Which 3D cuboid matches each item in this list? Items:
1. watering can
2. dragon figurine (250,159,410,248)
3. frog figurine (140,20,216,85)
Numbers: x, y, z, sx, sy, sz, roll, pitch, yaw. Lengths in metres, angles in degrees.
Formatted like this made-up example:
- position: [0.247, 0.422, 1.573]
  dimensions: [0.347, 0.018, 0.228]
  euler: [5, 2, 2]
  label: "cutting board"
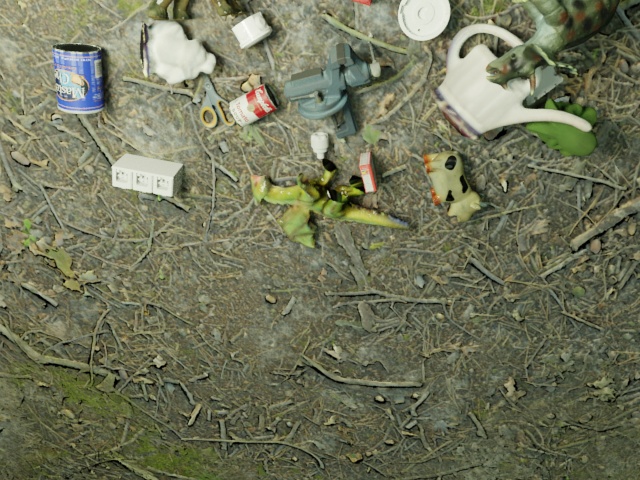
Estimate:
- position: [0.393, -0.306, 1.125]
  dimensions: [0.221, 0.105, 0.350]
  euler: [-45, 78, 29]
  label: "watering can"
- position: [0.004, -0.067, 1.339]
  dimensions: [0.408, 0.125, 0.238]
  euler: [32, 133, -11]
  label: "dragon figurine"
- position: [-0.318, -0.420, 1.156]
  dimensions: [0.160, 0.122, 0.137]
  euler: [-4, 92, -26]
  label: "frog figurine"
